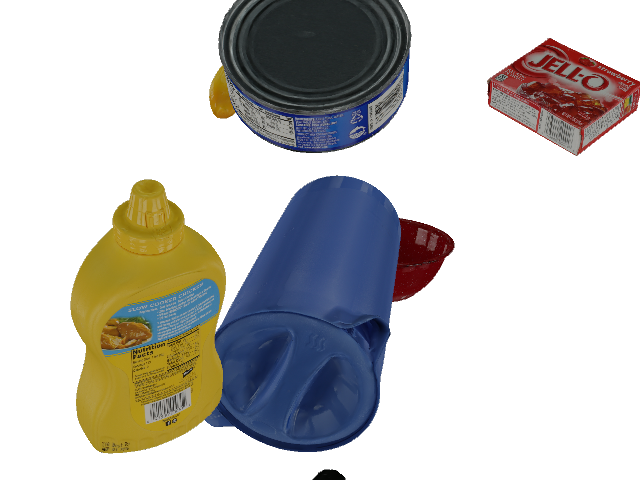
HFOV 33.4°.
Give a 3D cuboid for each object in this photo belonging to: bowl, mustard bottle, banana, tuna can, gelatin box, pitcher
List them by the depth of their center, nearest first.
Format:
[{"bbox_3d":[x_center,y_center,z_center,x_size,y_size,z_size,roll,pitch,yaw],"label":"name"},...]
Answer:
[{"bbox_3d":[-0.002,-0.082,0.486,0.086,0.086,0.034,0,-31,4],"label":"tuna can"},{"bbox_3d":[-0.105,0.044,0.657,0.096,0.192,0.058,-18,46,-27],"label":"mustard bottle"},{"bbox_3d":[0.182,-0.110,0.800,0.073,0.030,0.089,-35,53,-26],"label":"gelatin box"},{"bbox_3d":[-0.010,0.051,0.880,0.149,0.145,0.242,11,32,6],"label":"pitcher"},{"bbox_3d":[-0.048,-0.151,0.989,0.070,0.037,0.197,42,33,21],"label":"banana"},{"bbox_3d":[0.056,0.023,1.102,0.162,0.055,0.162,2,18,-1],"label":"bowl"}]

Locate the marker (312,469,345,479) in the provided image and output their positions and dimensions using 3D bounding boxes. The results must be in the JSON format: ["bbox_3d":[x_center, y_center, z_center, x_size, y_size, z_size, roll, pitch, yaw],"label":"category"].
[{"bbox_3d":[-0.022,0.135,0.473,0.020,0.020,0.120,0,17,32],"label":"marker"}]
